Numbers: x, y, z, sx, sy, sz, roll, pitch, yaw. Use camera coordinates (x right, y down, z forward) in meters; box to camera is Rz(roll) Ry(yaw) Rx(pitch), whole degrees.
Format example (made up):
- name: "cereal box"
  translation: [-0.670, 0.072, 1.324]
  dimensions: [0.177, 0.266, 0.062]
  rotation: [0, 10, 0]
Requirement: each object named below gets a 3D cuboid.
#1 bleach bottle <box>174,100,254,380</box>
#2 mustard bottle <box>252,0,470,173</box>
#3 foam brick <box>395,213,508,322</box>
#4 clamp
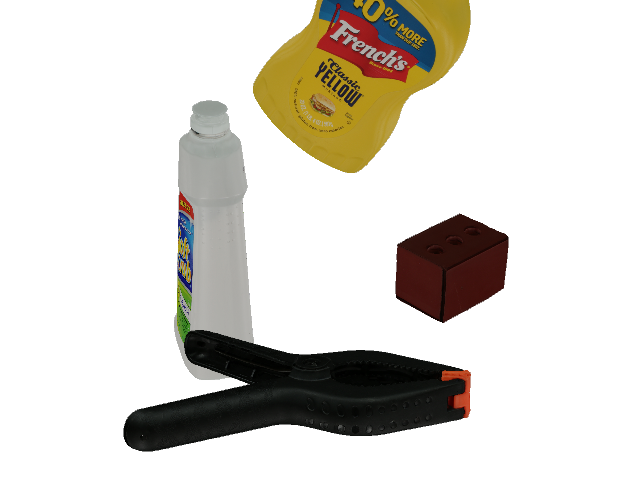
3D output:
- name: "bleach bottle"
  translation: [-0.094, -0.005, 0.918]
  dimensions: [0.068, 0.251, 0.103]
  rotation: [-8, 35, -14]
- name: "mustard bottle"
  translation: [0.038, -0.130, 0.672]
  dimensions: [0.192, 0.096, 0.058]
  rotation: [-48, 2, 44]
- name: "foam brick"
  translation: [0.105, 0.021, 0.848]
  dimensions: [0.078, 0.051, 0.053]
  rotation: [-25, 38, -36]
- name: "clamp"
  translation: [-0.011, 0.092, 0.692]
  dimensions: [0.210, 0.036, 0.164]
  rotation: [-1, 15, 0]
